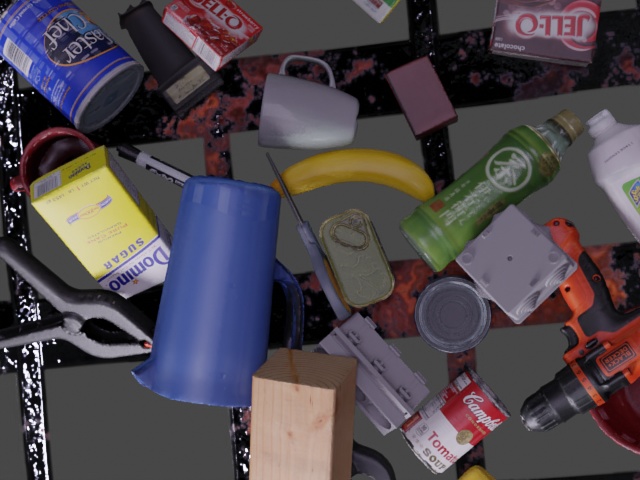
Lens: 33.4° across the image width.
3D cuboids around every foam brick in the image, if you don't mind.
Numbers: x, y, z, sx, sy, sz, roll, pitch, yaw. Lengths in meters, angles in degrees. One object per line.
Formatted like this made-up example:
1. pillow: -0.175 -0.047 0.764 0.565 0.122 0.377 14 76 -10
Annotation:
1. foam brick: 0.112 -0.156 1.171 0.051 0.053 0.078 -26 87 7

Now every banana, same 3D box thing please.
1. banana: 0.042 -0.068 1.187 0.198 0.037 0.069 9 90 8

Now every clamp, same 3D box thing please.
1. clamp: -0.283 0.092 1.211 0.210 0.036 0.165 22 129 -6
2. clamp: 0.016 0.257 1.186 0.120 0.039 0.171 -44 83 18

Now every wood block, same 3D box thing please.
1. wood block: -0.019 0.230 1.121 0.090 0.090 0.206 7 106 17

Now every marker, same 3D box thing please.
1. marker: -0.180 -0.081 1.226 0.121 0.020 0.020 27 93 7

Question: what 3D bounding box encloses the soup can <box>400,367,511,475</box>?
1. soup can: 0.145 0.196 1.153 0.102 0.068 0.068 -41 84 6

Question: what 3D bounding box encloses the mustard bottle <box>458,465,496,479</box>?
1. mustard bottle: 0.136 0.343 1.157 0.096 0.058 0.191 45 95 7

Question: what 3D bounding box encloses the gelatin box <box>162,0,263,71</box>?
1. gelatin box: -0.121 -0.243 1.197 0.089 0.030 0.073 43 56 5

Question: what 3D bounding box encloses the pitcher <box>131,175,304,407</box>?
1. pitcher: -0.101 0.058 1.166 0.145 0.149 0.243 8 88 22

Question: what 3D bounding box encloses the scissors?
1. scissors: -0.008 0.001 1.181 0.016 0.096 0.202 -27 69 8

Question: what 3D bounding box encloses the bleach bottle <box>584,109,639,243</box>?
1. bleach bottle: 0.374 -0.036 1.130 0.102 0.068 0.251 -36 83 5

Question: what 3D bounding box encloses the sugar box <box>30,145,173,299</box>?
1. sugar box: -0.228 -0.013 1.164 0.093 0.048 0.176 -26 130 7

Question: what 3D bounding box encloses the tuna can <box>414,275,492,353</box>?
1. tuna can: 0.146 0.081 1.172 0.086 0.033 0.086 0 89 8

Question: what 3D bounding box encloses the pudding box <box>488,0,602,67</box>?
1. pudding box: 0.246 -0.241 1.161 0.113 0.039 0.090 8 90 8

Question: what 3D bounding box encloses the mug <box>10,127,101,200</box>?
1. mug: -0.292 -0.074 1.209 0.117 0.081 0.093 -16 87 7

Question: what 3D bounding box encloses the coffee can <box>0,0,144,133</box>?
1. coffee can: -0.283 -0.204 1.200 0.140 0.102 0.103 43 94 6

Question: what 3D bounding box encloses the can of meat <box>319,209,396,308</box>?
1. can of meat: 0.044 0.020 1.161 0.057 0.084 0.102 -23 86 7

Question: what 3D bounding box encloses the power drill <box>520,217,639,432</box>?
1. power drill: 0.254 0.086 1.120 0.184 0.057 0.188 -34 67 8

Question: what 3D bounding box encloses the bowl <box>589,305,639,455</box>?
1. bowl: 0.361 0.149 1.117 0.162 0.055 0.162 -7 73 23
